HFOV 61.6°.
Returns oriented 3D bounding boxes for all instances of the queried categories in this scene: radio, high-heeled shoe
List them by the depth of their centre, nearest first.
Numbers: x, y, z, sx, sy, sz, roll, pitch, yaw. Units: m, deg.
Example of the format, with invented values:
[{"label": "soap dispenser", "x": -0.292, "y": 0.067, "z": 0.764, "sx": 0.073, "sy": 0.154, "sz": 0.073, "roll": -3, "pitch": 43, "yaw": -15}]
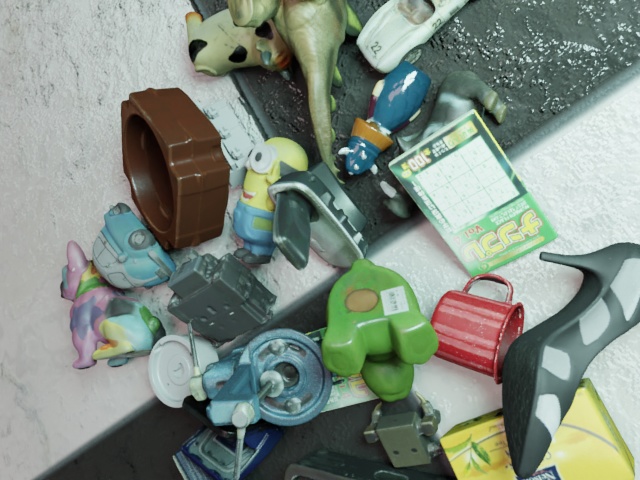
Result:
[{"label": "high-heeled shoe", "x": 0.269, "y": 0.117, "z": 0.528, "sx": 0.145, "sy": 0.086, "sz": 0.248, "roll": 14, "pitch": 80, "yaw": 1}, {"label": "radio", "x": 0.064, "y": 0.349, "z": 0.666, "sx": 0.230, "sy": 0.073, "sz": 0.131, "roll": 0, "pitch": 89, "yaw": 29}]

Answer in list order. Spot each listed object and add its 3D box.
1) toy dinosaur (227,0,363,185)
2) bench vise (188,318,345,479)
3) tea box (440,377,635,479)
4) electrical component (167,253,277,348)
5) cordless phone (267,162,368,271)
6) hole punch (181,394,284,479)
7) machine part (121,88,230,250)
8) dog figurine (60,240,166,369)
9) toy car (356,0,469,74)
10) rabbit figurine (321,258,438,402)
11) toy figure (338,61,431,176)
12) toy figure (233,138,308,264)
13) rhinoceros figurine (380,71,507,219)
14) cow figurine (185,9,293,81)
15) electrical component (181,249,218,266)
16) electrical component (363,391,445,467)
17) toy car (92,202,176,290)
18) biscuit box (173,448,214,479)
[{"label": "toy dinosaur", "x": -0.013, "y": -0.295, "z": 0.666, "sx": 0.105, "sy": 0.198, "sz": 0.470, "roll": 1, "pitch": 95, "yaw": 30}, {"label": "bench vise", "x": -0.081, "y": 0.172, "z": 0.653, "sx": 0.224, "sy": 0.240, "sz": 0.128, "roll": -2, "pitch": 94, "yaw": 10}, {"label": "tea box", "x": 0.231, "y": 0.226, "z": 0.581, "sx": 0.170, "sy": 0.068, "sz": 0.098, "roll": -32, "pitch": 72, "yaw": 24}, {"label": "electrical component", "x": -0.147, "y": 0.082, "z": 0.766, "sx": 0.115, "sy": 0.134, "sz": 0.058, "roll": -32, "pitch": 29, "yaw": 26}, {"label": "cordless phone", "x": -0.001, "y": -0.001, "z": 0.641, "sx": 0.089, "sy": 0.184, "sz": 0.146, "roll": -32, "pitch": 113, "yaw": 17}, {"label": "hole punch", "x": -0.123, "y": 0.266, "z": 0.749, "sx": 0.142, "sy": 0.116, "sz": 0.092, "roll": 15, "pitch": 103, "yaw": 40}, {"label": "machine part", "x": -0.214, "y": -0.103, "z": 0.789, "sx": 0.202, "sy": 0.087, "sz": 0.200, "roll": 50, "pitch": 141, "yaw": 31}, {"label": "dog figurine", "x": -0.358, "y": 0.098, "z": 0.901, "sx": 0.192, "sy": 0.108, "sz": 0.219, "roll": -23, "pitch": 74, "yaw": 28}, {"label": "toy car", "x": 0.134, "y": -0.293, "z": 0.664, "sx": 0.202, "sy": 0.056, "sz": 0.073, "roll": -41, "pitch": 69, "yaw": 22}, {"label": "rabbit figurine", "x": 0.061, "y": 0.117, "z": 0.639, "sx": 0.121, "sy": 0.170, "sz": 0.159, "roll": -18, "pitch": 40, "yaw": -2}, {"label": "toy figure", "x": 0.081, "y": -0.150, "z": 0.687, "sx": 0.064, "sy": 0.058, "sz": 0.154, "roll": 38, "pitch": 105, "yaw": 8}, {"label": "toy figure", "x": -0.073, "y": -0.056, "z": 0.760, "sx": 0.082, "sy": 0.089, "sz": 0.180, "roll": 20, "pitch": 106, "yaw": 31}, {"label": "rhinoceros figurine", "x": 0.141, "y": -0.110, "z": 0.643, "sx": 0.112, "sy": 0.073, "sz": 0.190, "roll": 32, "pitch": 103, "yaw": 25}, {"label": "cow figurine", "x": -0.108, "y": -0.289, "z": 0.787, "sx": 0.195, "sy": 0.085, "sz": 0.127, "roll": -7, "pitch": 79, "yaw": 27}, {"label": "electrical component", "x": -0.178, "y": 0.045, "z": 0.810, "sx": 0.063, "sy": 0.094, "sz": 0.021, "roll": -19, "pitch": 49, "yaw": 27}, {"label": "electrical component", "x": 0.108, "y": 0.236, "z": 0.666, "sx": 0.102, "sy": 0.045, "sz": 0.078, "roll": -26, "pitch": 103, "yaw": 28}, {"label": "toy car", "x": -0.310, "y": 0.021, "z": 0.860, "sx": 0.103, "sy": 0.109, "sz": 0.162, "roll": -40, "pitch": 61, "yaw": -15}, {"label": "biscuit box", "x": -0.133, "y": 0.377, "z": 0.754, "sx": 0.203, "sy": 0.063, "sz": 0.059, "roll": 46, "pitch": 150, "yaw": 34}]
